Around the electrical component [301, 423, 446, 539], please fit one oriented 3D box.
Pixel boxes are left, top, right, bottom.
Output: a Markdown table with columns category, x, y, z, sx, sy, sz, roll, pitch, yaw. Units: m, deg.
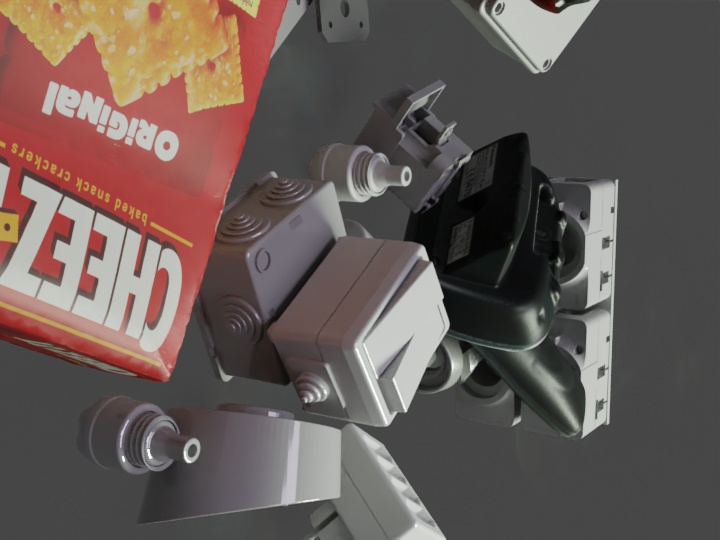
| category | x | y | z | sx | sy | sz | roll | pitch | yaw |
| --- | --- | --- | --- | --- | --- | --- | --- | --- | --- |
| electrical component | -0.005 | 0.153 | 0.660 | 0.076 | 0.083 | 0.047 | -41 | 142 | 5 |

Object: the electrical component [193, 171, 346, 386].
| category | x | y | z | sx | sy | sz | roll | pitch | yaw |
| --- | --- | --- | --- | --- | --- | --- | --- | --- | --- |
| electrical component | -0.045 | 0.004 | 0.586 | 0.100 | 0.048 | 0.099 | -45 | 131 | -44 |

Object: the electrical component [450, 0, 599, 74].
| category | x | y | z | sx | sy | sz | roll | pitch | yaw |
| --- | --- | --- | --- | --- | --- | --- | --- | --- | --- |
| electrical component | 0.124 | -0.214 | 0.770 | 0.108 | 0.056 | 0.109 | -54 | 146 | 6 |

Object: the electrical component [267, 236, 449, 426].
| category | x | y | z | sx | sy | sz | roll | pitch | yaw |
| --- | --- | --- | --- | --- | --- | --- | --- | --- | --- |
| electrical component | 0.002 | 0.035 | 0.560 | 0.096 | 0.061 | 0.061 | -54 | 137 | -38 |

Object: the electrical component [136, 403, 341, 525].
| category | x | y | z | sx | sy | sz | roll | pitch | yaw |
| --- | --- | --- | --- | --- | --- | --- | --- | --- | --- |
| electrical component | -0.058 | 0.102 | 0.542 | 0.099 | 0.099 | 0.064 | 26 | 67 | -56 |

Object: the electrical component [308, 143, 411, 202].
| category | x | y | z | sx | sy | sz | roll | pitch | yaw |
| --- | --- | --- | --- | --- | --- | --- | --- | --- | --- |
| electrical component | 0.002 | -0.057 | 0.636 | 0.035 | 0.061 | 0.035 | -14 | 107 | -55 |

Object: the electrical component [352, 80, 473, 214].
| category | x | y | z | sx | sy | sz | roll | pitch | yaw |
| --- | --- | --- | --- | --- | --- | --- | --- | --- | --- |
| electrical component | 0.031 | -0.073 | 0.666 | 0.042 | 0.064 | 0.081 | -35 | 166 | -48 |

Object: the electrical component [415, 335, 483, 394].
| category | x | y | z | sx | sy | sz | roll | pitch | yaw |
| --- | --- | --- | --- | --- | --- | --- | --- | --- | --- |
| electrical component | 0.052 | 0.049 | 0.736 | 0.057 | 0.058 | 0.078 | -39 | 127 | -52 |

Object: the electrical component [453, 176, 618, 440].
| category | x | y | z | sx | sy | sz | roll | pitch | yaw |
| --- | --- | --- | --- | --- | --- | --- | --- | --- | --- |
| electrical component | 0.129 | 0.025 | 0.807 | 0.060 | 0.105 | 0.186 | -15 | 107 | -56 |

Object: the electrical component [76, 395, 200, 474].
| category | x | y | z | sx | sy | sz | roll | pitch | yaw |
| --- | --- | --- | --- | --- | --- | --- | --- | --- | --- |
| electrical component | -0.101 | 0.079 | 0.501 | 0.035 | 0.061 | 0.035 | -14 | 107 | -55 |

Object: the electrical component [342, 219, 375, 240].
| category | x | y | z | sx | sy | sz | roll | pitch | yaw |
| --- | --- | --- | --- | --- | --- | --- | --- | --- | --- |
| electrical component | 0.000 | 0.000 | 0.664 | 0.078 | 0.040 | 0.040 | 43 | 60 | -51 |
